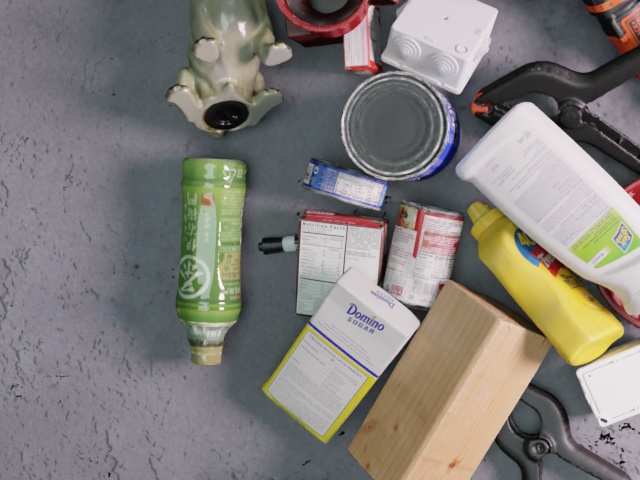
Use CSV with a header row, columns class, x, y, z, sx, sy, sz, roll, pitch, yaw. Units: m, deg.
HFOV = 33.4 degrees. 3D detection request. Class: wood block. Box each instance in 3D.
class,x,y,z,sx,sy,sz,roll,pitch,yaw
wood block,0.130,0.157,1.070,0.090,0.090,0.206,40,103,50

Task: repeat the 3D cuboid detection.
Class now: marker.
class,x,y,z,sx,sy,sz,roll,pitch,yaw
marker,-0.008,0.001,1.145,0.121,0.020,0.020,-6,92,13

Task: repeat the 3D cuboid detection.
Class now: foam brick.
class,x,y,z,sx,sy,sz,roll,pitch,yaw
foam brick,-0.003,-0.232,1.101,0.051,0.078,0.053,-5,92,14

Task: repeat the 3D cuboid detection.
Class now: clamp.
class,x,y,z,sx,sy,sz,roll,pitch,yaw
clamp,0.238,0.211,1.091,0.120,0.039,0.171,-23,88,11
clamp,0.254,-0.138,1.043,0.210,0.036,0.164,12,128,17

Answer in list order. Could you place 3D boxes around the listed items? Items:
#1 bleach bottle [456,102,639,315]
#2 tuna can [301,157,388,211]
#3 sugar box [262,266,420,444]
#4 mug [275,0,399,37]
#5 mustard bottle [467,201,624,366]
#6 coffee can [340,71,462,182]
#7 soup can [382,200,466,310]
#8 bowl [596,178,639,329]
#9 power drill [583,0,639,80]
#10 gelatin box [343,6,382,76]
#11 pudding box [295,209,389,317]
class,x,y,z,sx,sy,sz,roll,pitch,yaw
bleach bottle,0.250,-0.012,1.011,0.251,0.068,0.103,48,114,13
tuna can,0.026,-0.058,1.100,0.086,0.086,0.034,18,95,11
sugar box,0.020,0.120,1.102,0.093,0.048,0.176,39,121,7
mug,0.018,-0.238,1.015,0.117,0.081,0.093,5,93,7
mustard bottle,0.211,0.035,1.054,0.058,0.096,0.192,-50,64,25
coffee can,0.083,-0.109,1.056,0.103,0.140,0.103,1,93,12
soup can,0.106,0.016,1.095,0.068,0.068,0.102,13,96,11
bowl,0.347,0.012,1.047,0.162,0.055,0.162,1,93,13
power drill,0.335,-0.266,1.003,0.188,0.057,0.184,-36,118,12
gelatin box,0.042,-0.216,1.094,0.030,0.073,0.089,-3,92,13
pudding box,0.022,0.029,1.117,0.090,0.039,0.113,8,108,11
